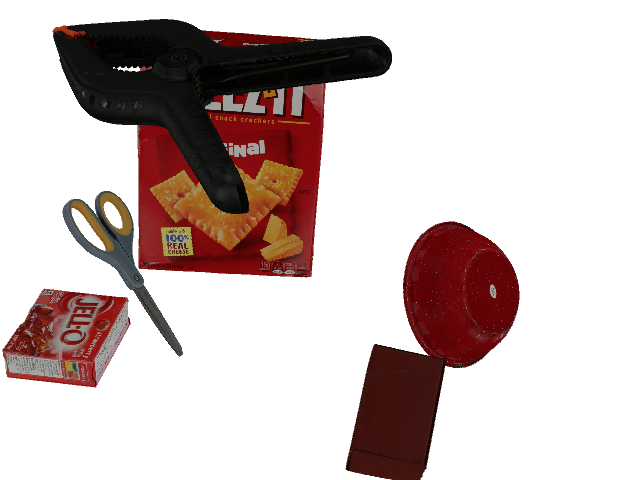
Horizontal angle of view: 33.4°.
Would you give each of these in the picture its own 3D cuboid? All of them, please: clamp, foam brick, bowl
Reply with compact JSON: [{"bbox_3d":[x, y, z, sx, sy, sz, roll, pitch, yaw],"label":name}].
[{"bbox_3d":[-0.072,-0.099,0.647,0.210,0.036,0.164,26,50,31],"label":"clamp"},{"bbox_3d":[0.051,0.118,0.723,0.051,0.078,0.053,13,-25,3],"label":"foam brick"},{"bbox_3d":[0.165,0.057,1.154,0.161,0.162,0.055,0,-6,-41],"label":"bowl"}]

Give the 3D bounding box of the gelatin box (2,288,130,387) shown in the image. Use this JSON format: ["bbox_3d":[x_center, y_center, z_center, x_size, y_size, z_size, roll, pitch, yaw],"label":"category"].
[{"bbox_3d":[-0.199,0.075,0.846,0.073,0.030,0.089,6,32,8],"label":"gelatin box"}]

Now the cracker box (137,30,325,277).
[{"bbox_3d":[-0.080,-0.075,0.966,0.164,0.214,0.072,4,24,-2],"label":"cracker box"}]

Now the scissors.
[{"bbox_3d":[-0.200,0.026,1.160,0.016,0.201,0.096,-28,21,33],"label":"scissors"}]
